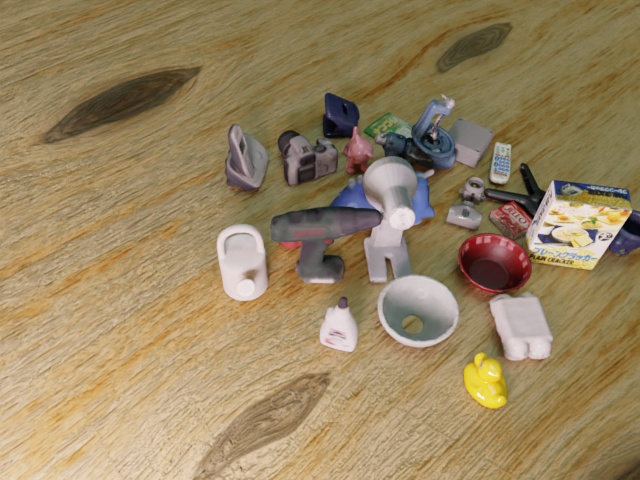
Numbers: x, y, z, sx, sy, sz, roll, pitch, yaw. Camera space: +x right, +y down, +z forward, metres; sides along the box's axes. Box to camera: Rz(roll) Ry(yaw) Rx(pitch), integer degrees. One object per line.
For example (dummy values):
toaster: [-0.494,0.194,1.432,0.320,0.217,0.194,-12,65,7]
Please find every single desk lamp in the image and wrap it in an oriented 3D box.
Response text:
desk lamp: [0.160,-0.046,1.259,0.118,0.214,0.203,-3,52,-4]

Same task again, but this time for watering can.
watering can: [-0.158,0.041,1.193,0.101,0.194,0.172,-26,57,-20]

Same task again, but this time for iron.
iron: [0.145,-0.113,1.357,0.258,0.141,0.118,-2,52,-4]

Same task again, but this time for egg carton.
egg carton: [0.416,0.178,1.186,0.107,0.069,0.150,-4,52,-5]

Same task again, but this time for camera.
camera: [-0.041,-0.231,1.467,0.143,0.101,0.136,-20,55,-17]

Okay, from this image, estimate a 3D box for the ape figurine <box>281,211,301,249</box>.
ape figurine: [-0.064,-0.030,1.316,0.077,0.092,0.076,34,58,22]

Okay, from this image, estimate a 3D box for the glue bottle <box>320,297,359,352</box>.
glue bottle: [0.040,0.160,1.121,0.078,0.173,0.037,11,53,7]

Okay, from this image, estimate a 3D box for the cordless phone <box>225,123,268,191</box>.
cordless phone: [-0.184,-0.228,1.407,0.094,0.185,0.147,6,52,3]

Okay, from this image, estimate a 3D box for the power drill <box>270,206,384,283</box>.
power drill: [0.011,0.004,1.218,0.229,0.208,0.075,1,52,-1]

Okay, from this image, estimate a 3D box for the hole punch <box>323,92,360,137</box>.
hole punch: [0.058,-0.345,1.566,0.101,0.091,0.108,-1,52,-3]

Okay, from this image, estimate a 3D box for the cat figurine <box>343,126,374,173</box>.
cat figurine: [0.100,-0.235,1.465,0.067,0.118,0.127,-4,52,-5]

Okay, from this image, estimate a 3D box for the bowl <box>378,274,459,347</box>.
bowl: [0.200,0.158,1.190,0.167,0.075,0.167,1,52,-1]

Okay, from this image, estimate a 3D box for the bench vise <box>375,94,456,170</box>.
bench vise: [0.250,-0.257,1.422,0.207,0.220,0.121,-12,53,-11]

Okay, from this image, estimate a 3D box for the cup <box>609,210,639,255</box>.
cup: [0.700,-0.001,1.319,0.118,0.095,0.091,-37,61,-26]

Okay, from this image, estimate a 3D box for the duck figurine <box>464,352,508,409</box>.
duck figurine: [0.327,0.266,1.104,0.077,0.086,0.104,-18,55,-15]
